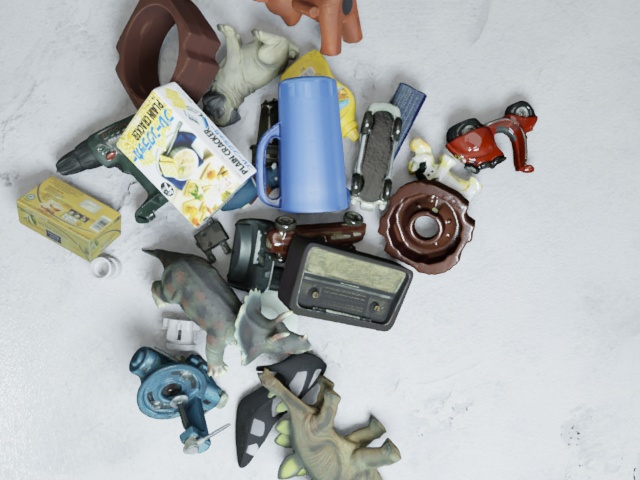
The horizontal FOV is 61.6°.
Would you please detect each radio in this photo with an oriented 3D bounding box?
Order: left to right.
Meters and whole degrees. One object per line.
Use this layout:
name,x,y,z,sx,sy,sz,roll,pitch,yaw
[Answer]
radio,0.045,0.082,0.974,0.229,0.073,0.131,16,97,-25

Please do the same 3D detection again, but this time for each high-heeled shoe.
high-heeled shoe,-0.077,0.328,1.042,0.145,0.086,0.248,7,107,-25

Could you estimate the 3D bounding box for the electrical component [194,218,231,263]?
electrical component,-0.220,-0.004,1.078,0.063,0.021,0.094,-30,86,3

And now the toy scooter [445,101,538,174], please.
toy scooter,0.338,-0.176,1.021,0.184,0.075,0.135,-19,86,-2

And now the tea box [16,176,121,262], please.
tea box,-0.491,-0.042,1.057,0.170,0.068,0.098,29,45,7

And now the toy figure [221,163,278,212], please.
toy figure,-0.133,-0.107,1.060,0.154,0.064,0.058,-24,48,-2

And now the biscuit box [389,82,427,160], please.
biscuit box,0.133,-0.198,1.044,0.063,0.059,0.202,28,89,4

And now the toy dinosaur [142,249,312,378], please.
toy dinosaur,-0.205,0.100,0.964,0.405,0.131,0.192,39,135,16

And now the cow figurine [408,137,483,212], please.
cow figurine,0.222,-0.118,1.031,0.167,0.068,0.098,41,96,6

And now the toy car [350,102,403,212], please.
toy car,0.103,-0.152,0.986,0.073,0.056,0.201,10,89,-3

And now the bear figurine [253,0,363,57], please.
bear figurine,-0.027,-0.444,1.054,0.196,0.120,0.131,15,133,30

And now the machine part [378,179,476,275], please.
machine part,0.199,-0.026,1.001,0.180,0.056,0.179,7,110,19

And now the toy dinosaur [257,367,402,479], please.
toy dinosaur,0.045,0.413,0.986,0.471,0.105,0.198,45,93,-5

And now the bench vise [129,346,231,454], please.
bench vise,-0.235,0.290,0.952,0.129,0.241,0.223,-36,127,-5

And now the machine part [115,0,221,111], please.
machine part,-0.291,-0.347,1.023,0.201,0.087,0.201,-46,67,29

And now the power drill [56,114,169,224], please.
power drill,-0.387,-0.135,1.076,0.232,0.086,0.207,-36,77,-1

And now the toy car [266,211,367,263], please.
toy car,-0.002,-0.003,1.000,0.202,0.053,0.089,-3,125,-23

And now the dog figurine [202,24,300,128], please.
dog figurine,-0.139,-0.308,1.060,0.172,0.121,0.190,11,100,12

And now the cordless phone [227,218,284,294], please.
cordless phone,-0.084,0.037,1.048,0.184,0.089,0.146,9,86,-7

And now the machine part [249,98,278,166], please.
machine part,-0.100,-0.214,1.074,0.084,0.039,0.138,5,89,10
